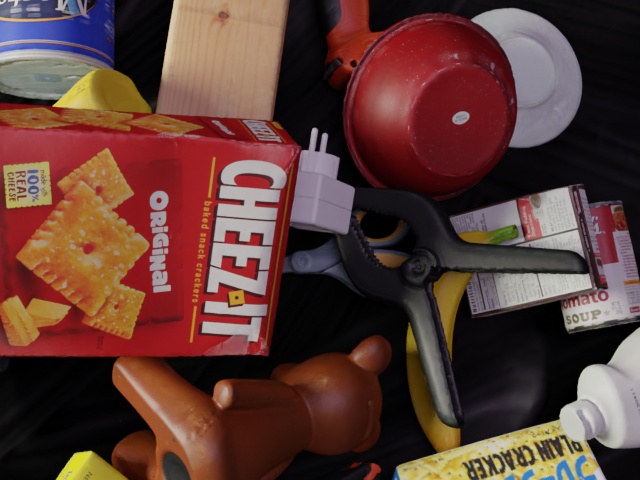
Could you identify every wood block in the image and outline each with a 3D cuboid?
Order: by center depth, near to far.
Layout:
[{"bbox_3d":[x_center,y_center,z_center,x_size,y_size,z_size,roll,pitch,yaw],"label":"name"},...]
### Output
[{"bbox_3d":[-0.083,-0.114,0.852,0.090,0.090,0.206,10,79,-9],"label":"wood block"}]

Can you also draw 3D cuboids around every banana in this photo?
[{"bbox_3d":[0.103,0.075,0.870,0.037,0.070,0.198,8,98,-54],"label":"banana"}]

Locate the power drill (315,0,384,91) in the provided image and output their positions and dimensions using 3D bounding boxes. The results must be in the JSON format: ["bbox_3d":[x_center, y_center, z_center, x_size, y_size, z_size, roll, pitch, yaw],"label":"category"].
[{"bbox_3d":[0.050,-0.232,0.918,0.184,0.057,0.188,-14,82,-13],"label":"power drill"}]

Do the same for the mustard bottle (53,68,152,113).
[{"bbox_3d":[-0.220,-0.053,0.802,0.192,0.096,0.058,-33,99,14],"label":"mustard bottle"}]

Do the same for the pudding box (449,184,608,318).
[{"bbox_3d":[0.170,0.010,0.879,0.114,0.039,0.090,-16,83,31],"label":"pudding box"}]

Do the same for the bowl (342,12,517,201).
[{"bbox_3d":[0.102,-0.102,0.873,0.162,0.055,0.162,-6,108,-19],"label":"bowl"}]

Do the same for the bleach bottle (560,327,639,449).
[{"bbox_3d":[0.296,0.097,0.880,0.250,0.068,0.102,-20,87,-27],"label":"bleach bottle"}]

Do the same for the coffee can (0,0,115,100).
[{"bbox_3d":[-0.211,-0.191,0.831,0.102,0.103,0.140,1,80,-12],"label":"coffee can"}]

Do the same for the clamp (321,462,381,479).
[{"bbox_3d":[-0.006,0.242,0.814,0.120,0.039,0.171,39,59,-35],"label":"clamp"}]

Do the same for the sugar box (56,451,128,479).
[{"bbox_3d":[-0.131,0.243,0.775,0.176,0.048,0.093,41,60,-15],"label":"sugar box"}]

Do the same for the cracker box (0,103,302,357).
[{"bbox_3d":[-0.131,-0.003,0.733,0.213,0.072,0.164,2,111,-19],"label":"cracker box"}]

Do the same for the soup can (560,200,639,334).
[{"bbox_3d":[0.232,0.024,0.905,0.068,0.069,0.102,-8,82,-13],"label":"soup can"}]

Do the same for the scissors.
[{"bbox_3d":[-0.006,0.001,0.886,0.201,0.016,0.096,11,77,-10],"label":"scissors"}]

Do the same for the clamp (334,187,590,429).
[{"bbox_3d":[0.081,0.034,0.841,0.210,0.036,0.164,33,94,21],"label":"clamp"}]
